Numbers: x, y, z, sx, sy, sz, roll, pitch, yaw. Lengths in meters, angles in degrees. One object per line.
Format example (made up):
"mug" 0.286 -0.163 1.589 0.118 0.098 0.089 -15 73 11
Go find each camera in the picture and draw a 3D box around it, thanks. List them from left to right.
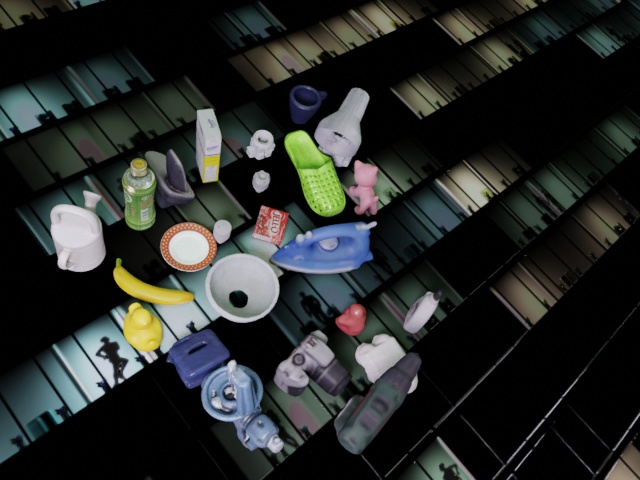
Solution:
"camera" -0.006 0.284 1.247 0.136 0.100 0.143 41 58 9

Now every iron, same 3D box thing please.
"iron" 0.013 0.005 1.391 0.259 0.141 0.118 -8 63 -21

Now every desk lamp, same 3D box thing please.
"desk lamp" 0.060 -0.292 1.535 0.118 0.213 0.203 26 57 -1

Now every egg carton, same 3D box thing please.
"egg carton" 0.153 0.292 1.309 0.107 0.069 0.150 -26 71 -28

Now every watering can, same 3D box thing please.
"watering can" -0.515 -0.025 1.216 0.101 0.194 0.172 -3 62 -18

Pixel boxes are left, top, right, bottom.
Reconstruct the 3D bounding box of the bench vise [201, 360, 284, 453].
"bench vise" -0.138 0.312 1.120 0.207 0.219 0.122 31 57 2

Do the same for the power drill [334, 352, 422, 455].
"power drill" 0.108 0.344 1.183 0.075 0.208 0.230 39 57 8

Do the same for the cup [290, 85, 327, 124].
"cup" -0.038 -0.380 1.627 0.118 0.095 0.091 -23 69 -27

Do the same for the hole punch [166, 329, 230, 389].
"hole punch" -0.256 0.242 1.201 0.109 0.091 0.101 -27 71 -28

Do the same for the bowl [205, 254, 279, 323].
"bowl" -0.180 0.119 1.306 0.168 0.074 0.167 8 59 -13

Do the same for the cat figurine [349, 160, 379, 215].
"cat figurine" 0.126 -0.147 1.528 0.067 0.117 0.127 -7 63 -20

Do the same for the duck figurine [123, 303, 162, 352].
"duck figurine" -0.372 0.179 1.205 0.078 0.086 0.104 -25 70 -27

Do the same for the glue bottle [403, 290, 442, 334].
"glue bottle" 0.250 0.158 1.355 0.037 0.173 0.078 25 57 -1

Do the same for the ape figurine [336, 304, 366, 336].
"ape figurine" 0.079 0.178 1.339 0.078 0.092 0.076 -8 63 -21

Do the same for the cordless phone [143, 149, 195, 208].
"cordless phone" -0.358 -0.175 1.356 0.094 0.185 0.147 -30 73 -29
